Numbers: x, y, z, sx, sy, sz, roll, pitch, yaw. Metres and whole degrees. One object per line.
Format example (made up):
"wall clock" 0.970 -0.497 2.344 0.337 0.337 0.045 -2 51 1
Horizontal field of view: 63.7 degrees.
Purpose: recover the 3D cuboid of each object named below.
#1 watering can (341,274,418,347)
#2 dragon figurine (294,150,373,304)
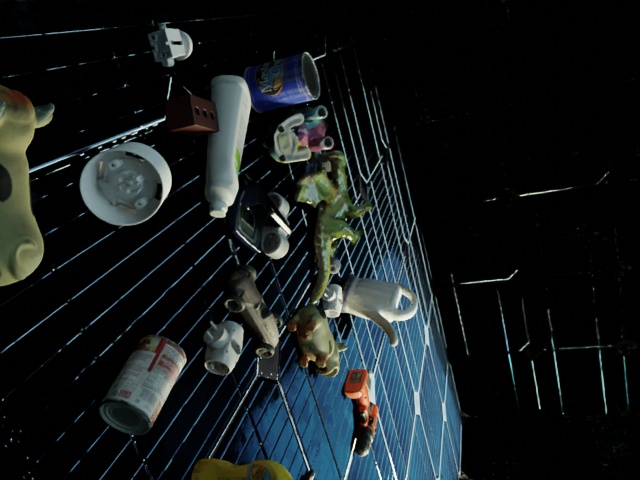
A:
"watering can" 0.151 0.182 1.429 0.352 0.225 0.102 -41 139 -66
"dragon figurine" 0.004 -0.067 1.322 0.239 0.121 0.419 47 52 -33
